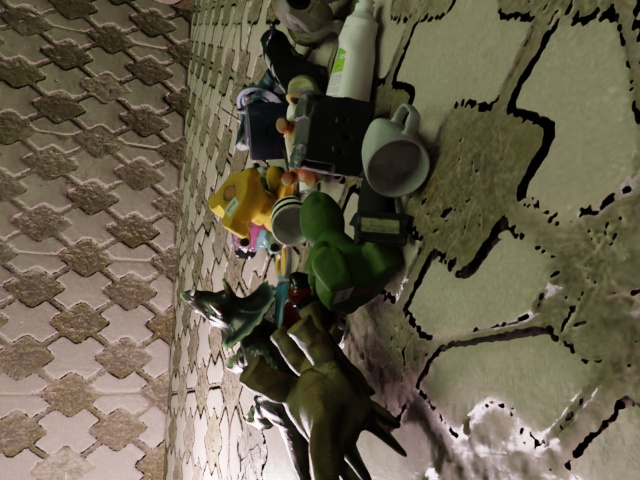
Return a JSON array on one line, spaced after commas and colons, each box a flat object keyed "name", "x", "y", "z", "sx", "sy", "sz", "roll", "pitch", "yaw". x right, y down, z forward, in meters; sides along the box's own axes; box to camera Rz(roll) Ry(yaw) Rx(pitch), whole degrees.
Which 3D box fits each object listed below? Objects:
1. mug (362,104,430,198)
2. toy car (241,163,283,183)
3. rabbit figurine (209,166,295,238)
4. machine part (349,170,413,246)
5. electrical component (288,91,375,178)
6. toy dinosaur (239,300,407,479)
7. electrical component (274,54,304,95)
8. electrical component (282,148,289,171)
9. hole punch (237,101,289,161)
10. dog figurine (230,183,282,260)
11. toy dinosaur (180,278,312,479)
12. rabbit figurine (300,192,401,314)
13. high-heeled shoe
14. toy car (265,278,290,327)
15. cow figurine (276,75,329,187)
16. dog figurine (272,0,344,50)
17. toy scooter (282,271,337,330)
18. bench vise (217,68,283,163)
[{"name": "mug", "x": 0.094, "y": -0.127, "z": 0.702, "sx": 0.107, "sy": 0.081, "sz": 0.109, "roll": -103, "pitch": 23, "yaw": -56}, {"name": "toy car", "x": -0.147, "y": -0.148, "z": 1.310, "sx": 0.202, "sy": 0.073, "sz": 0.056, "roll": 177, "pitch": 99, "yaw": -68}, {"name": "rabbit figurine", "x": -0.121, "y": -0.077, "z": 1.124, "sx": 0.122, "sy": 0.173, "sz": 0.162, "roll": 35, "pitch": 94, "yaw": 48}, {"name": "machine part", "x": 0.081, "y": -0.049, "z": 0.734, "sx": 0.039, "sy": 0.084, "sz": 0.139, "roll": 85, "pitch": -176, "yaw": -54}, {"name": "electrical component", "x": 0.028, "y": -0.152, "z": 0.796, "sx": 0.058, "sy": 0.134, "sz": 0.114, "roll": -156, "pitch": 71, "yaw": -67}, {"name": "toy dinosaur", "x": 0.012, "y": 0.188, "z": 0.627, "sx": 0.105, "sy": 0.198, "sz": 0.471, "roll": -43, "pitch": 0, "yaw": 11}, {"name": "electrical component", "x": -0.072, "y": -0.357, "z": 1.218, "sx": 0.075, "sy": 0.048, "sz": 0.119, "roll": 169, "pitch": 107, "yaw": -68}, {"name": "electrical component", "x": -0.047, "y": -0.166, "z": 1.114, "sx": 0.102, "sy": 0.045, "sz": 0.078, "roll": -135, "pitch": 26, "yaw": -66}, {"name": "hole punch", "x": -0.106, "y": -0.234, "z": 1.166, "sx": 0.092, "sy": 0.142, "sz": 0.115, "roll": -110, "pitch": 19, "yaw": -50}, {"name": "dog figurine", "x": -0.162, "y": -0.042, "z": 1.284, "sx": 0.219, "sy": 0.108, "sz": 0.191, "roll": -163, "pitch": 79, "yaw": -71}, {"name": "toy dinosaur", "x": -0.071, "y": 0.227, "z": 0.874, "sx": 0.405, "sy": 0.131, "sz": 0.192, "roll": 56, "pitch": 158, "yaw": 12}, {"name": "rabbit figurine", "x": 0.028, "y": 0.011, "z": 0.786, "sx": 0.159, "sy": 0.121, "sz": 0.170, "roll": 91, "pitch": 158, "yaw": -60}, {"name": "high-heeled shoe", "x": -0.058, "y": -0.335, "z": 1.111, "sx": 0.145, "sy": 0.086, "sz": 0.248, "roll": 103, "pitch": 143, "yaw": -81}, {"name": "toy car", "x": -0.088, "y": 0.154, "z": 1.045, "sx": 0.109, "sy": 0.103, "sz": 0.161, "roll": -176, "pitch": 90, "yaw": -71}, {"name": "cow figurine", "x": -0.020, "y": -0.199, "z": 0.974, "sx": 0.086, "sy": 0.127, "sz": 0.194, "roll": -1, "pitch": 101, "yaw": 26}, {"name": "dog figurine", "x": -0.046, "y": -0.424, "z": 1.015, "sx": 0.191, "sy": 0.172, "sz": 0.121, "roll": 9, "pitch": 82, "yaw": 61}, {"name": "toy scooter", "x": -0.026, "y": 0.146, "z": 0.937, "sx": 0.184, "sy": 0.075, "sz": 0.135, "roll": -133, "pitch": 51, "yaw": -65}, {"name": "bench vise", "x": -0.164, "y": -0.300, "z": 1.310, "sx": 0.224, "sy": 0.128, "sz": 0.240, "roll": -28, "pitch": 40, "yaw": 45}]
